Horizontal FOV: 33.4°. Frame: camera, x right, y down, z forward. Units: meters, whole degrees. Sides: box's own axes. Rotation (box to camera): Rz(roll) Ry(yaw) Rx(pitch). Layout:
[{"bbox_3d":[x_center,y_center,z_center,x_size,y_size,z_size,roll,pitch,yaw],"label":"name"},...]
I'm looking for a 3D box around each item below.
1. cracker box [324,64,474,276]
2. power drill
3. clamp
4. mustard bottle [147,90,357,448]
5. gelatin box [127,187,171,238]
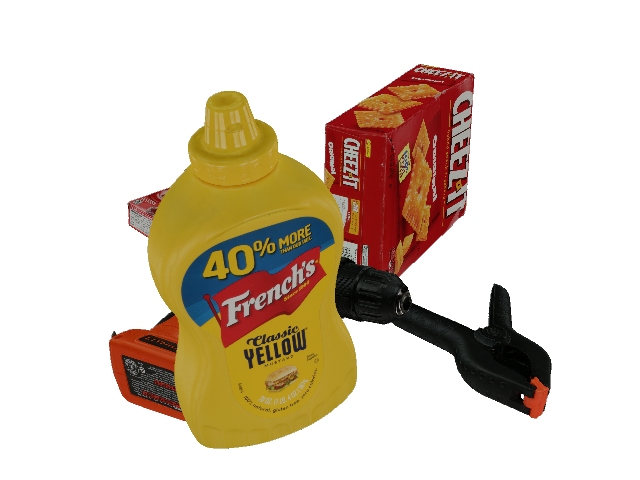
[{"bbox_3d":[0.080,-0.065,1.046,0.072,0.164,0.213,15,29,26],"label":"cracker box"},{"bbox_3d":[-0.048,0.063,0.793,0.185,0.057,0.187,9,31,33],"label":"power drill"},{"bbox_3d":[0.150,0.088,0.919,0.120,0.039,0.172,-18,38,-26],"label":"clamp"},{"bbox_3d":[-0.034,0.014,0.527,0.096,0.191,0.058,-18,38,-15],"label":"mustard bottle"},{"bbox_3d":[-0.132,-0.021,1.037,0.089,0.030,0.073,30,37,33],"label":"gelatin box"}]
